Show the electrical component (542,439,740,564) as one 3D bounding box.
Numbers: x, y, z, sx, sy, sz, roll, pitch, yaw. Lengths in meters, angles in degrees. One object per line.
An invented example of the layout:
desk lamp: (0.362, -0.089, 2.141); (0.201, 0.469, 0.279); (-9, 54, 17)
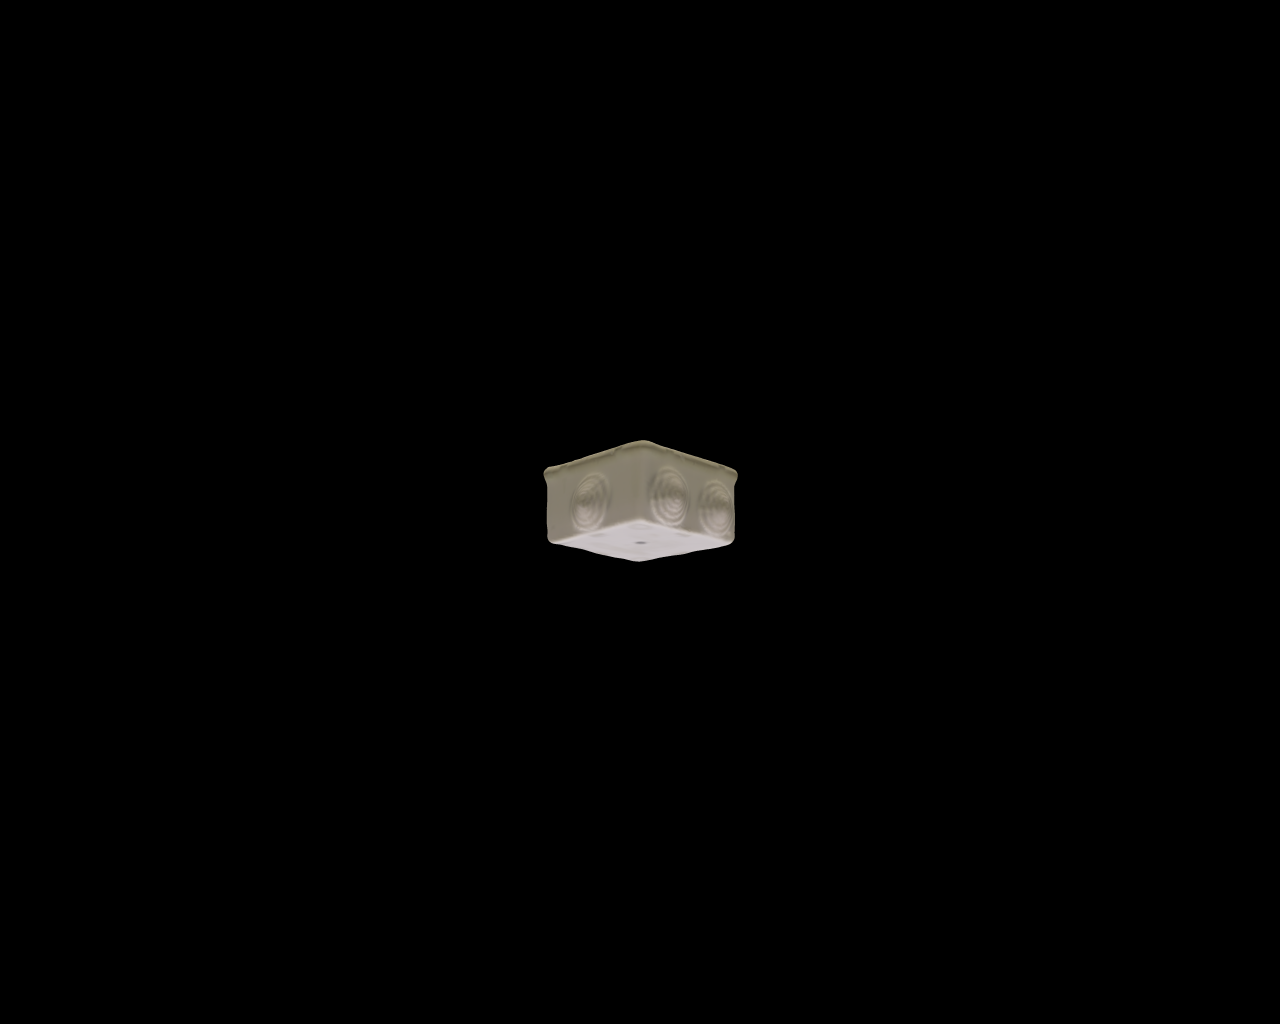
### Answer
electrical component: (0.001, -0.003, 0.650); (0.099, 0.048, 0.100); (-14, -20, 42)
